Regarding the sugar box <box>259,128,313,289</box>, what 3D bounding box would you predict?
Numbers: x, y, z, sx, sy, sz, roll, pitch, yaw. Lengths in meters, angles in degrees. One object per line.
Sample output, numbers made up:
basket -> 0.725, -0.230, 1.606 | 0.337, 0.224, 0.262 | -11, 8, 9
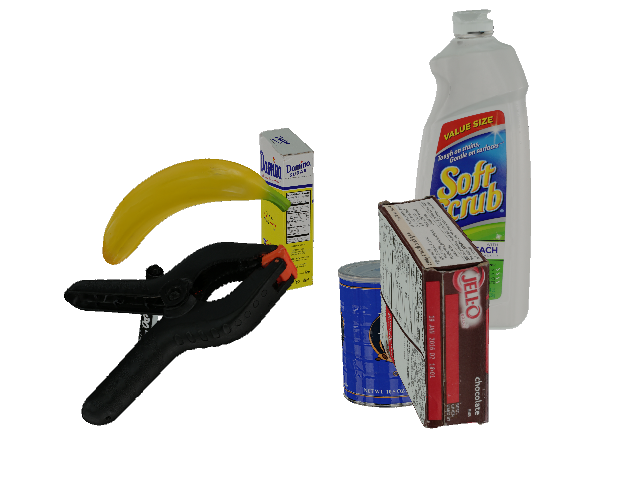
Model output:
sugar box -> -0.042, -0.038, 1.292 | 0.048, 0.176, 0.093 | -11, 26, -18

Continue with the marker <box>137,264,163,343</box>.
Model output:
marker -> -0.182, 0.075, 1.140 | 0.020, 0.121, 0.020 | 8, 36, -6

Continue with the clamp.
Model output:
clamp -> -0.097, 0.056, 0.726 | 0.171, 0.120, 0.039 | -19, -35, 11

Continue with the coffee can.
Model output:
coffee can -> 0.073, 0.098, 1.153 | 0.103, 0.140, 0.103 | -3, 9, 0

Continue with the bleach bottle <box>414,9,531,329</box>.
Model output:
bleach bottle -> 0.117, -0.057, 0.859 | 0.103, 0.251, 0.068 | 2, 15, 20

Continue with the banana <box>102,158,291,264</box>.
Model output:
banana -> -0.123, -0.029, 0.913 | 0.198, 0.069, 0.037 | -15, 15, 29

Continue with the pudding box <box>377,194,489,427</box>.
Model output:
pudding box -> 0.060, 0.035, 0.576 | 0.039, 0.090, 0.113 | -5, 21, -9
